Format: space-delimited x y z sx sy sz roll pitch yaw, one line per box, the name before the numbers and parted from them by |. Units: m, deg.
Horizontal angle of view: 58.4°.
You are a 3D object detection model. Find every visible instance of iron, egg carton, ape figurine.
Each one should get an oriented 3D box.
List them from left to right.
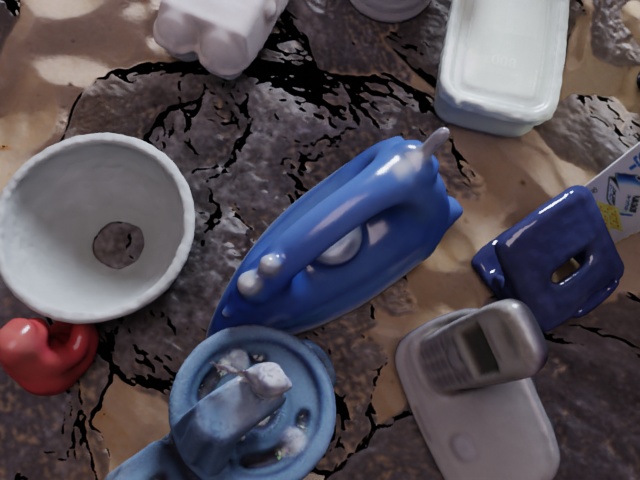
ape figurine | -0.229 0.087 0.467 0.078 0.092 0.076 12 74 2
egg carton | -0.093 -0.238 0.578 0.107 0.069 0.150 23 74 5
iron | 0.004 0.002 0.475 0.258 0.141 0.118 -37 78 -11

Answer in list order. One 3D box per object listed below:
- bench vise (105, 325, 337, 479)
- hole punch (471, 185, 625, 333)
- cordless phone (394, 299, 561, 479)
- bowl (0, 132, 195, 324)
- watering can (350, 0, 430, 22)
bench vise | -0.068 0.144 0.390 0.121 0.220 0.207 34 76 8
hole punch | 0.208 0.020 0.503 0.109 0.091 0.101 -34 78 -11
cordless phone | 0.128 0.118 0.423 0.094 0.185 0.147 -23 76 -8
bowl | -0.187 -0.004 0.504 0.167 0.075 0.167 1 74 -2
watering can | 0.086 -0.311 0.541 0.173 0.194 0.101 -15 75 -6
